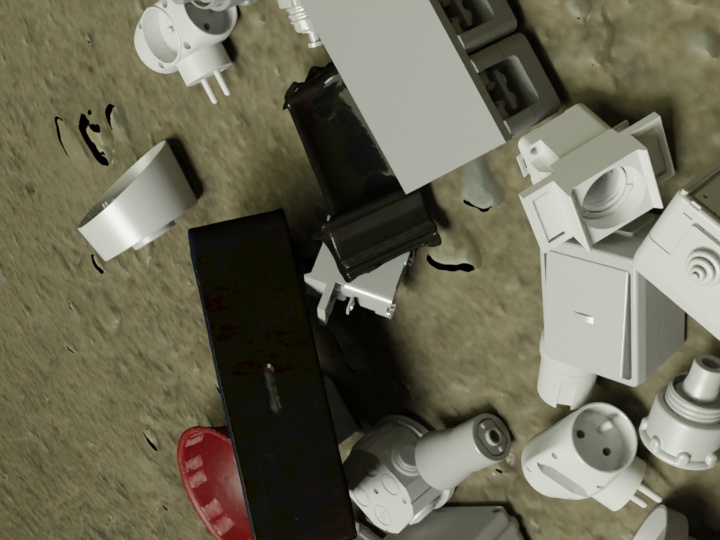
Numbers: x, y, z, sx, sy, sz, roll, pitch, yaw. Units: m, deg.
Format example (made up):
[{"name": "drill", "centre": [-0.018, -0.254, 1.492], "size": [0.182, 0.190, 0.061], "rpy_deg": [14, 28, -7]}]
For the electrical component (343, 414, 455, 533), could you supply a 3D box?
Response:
[{"name": "electrical component", "centre": [0.029, 0.155, 0.820], "size": [0.080, 0.051, 0.080], "rpy_deg": [27, 133, 34]}]

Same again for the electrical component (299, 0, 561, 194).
[{"name": "electrical component", "centre": [0.036, -0.132, 0.604], "size": [0.089, 0.062, 0.150], "rpy_deg": [-24, 96, 52]}]

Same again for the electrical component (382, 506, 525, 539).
[{"name": "electrical component", "centre": [0.066, 0.220, 0.802], "size": [0.113, 0.078, 0.057], "rpy_deg": [-17, 105, 52]}]

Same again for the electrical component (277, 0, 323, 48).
[{"name": "electrical component", "centre": [-0.037, -0.178, 0.671], "size": [0.040, 0.040, 0.078], "rpy_deg": [5, 119, 46]}]

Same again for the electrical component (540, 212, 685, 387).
[{"name": "electrical component", "centre": [0.137, 0.008, 0.589], "size": [0.062, 0.061, 0.096], "rpy_deg": [18, 128, 40]}]

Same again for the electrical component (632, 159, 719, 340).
[{"name": "electrical component", "centre": [0.176, -0.011, 0.504], "size": [0.062, 0.096, 0.061], "rpy_deg": [43, 141, 19]}]

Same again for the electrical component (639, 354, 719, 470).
[{"name": "electrical component", "centre": [0.186, 0.076, 0.598], "size": [0.048, 0.048, 0.062], "rpy_deg": [31, 128, 31]}]

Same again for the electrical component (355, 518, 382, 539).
[{"name": "electrical component", "centre": [-0.001, 0.254, 0.917], "size": [0.057, 0.058, 0.078], "rpy_deg": [28, 134, 37]}]

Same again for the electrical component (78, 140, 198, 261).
[{"name": "electrical component", "centre": [-0.183, -0.054, 0.877], "size": [0.099, 0.099, 0.064], "rpy_deg": [-20, 106, 52]}]

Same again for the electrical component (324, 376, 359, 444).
[{"name": "electrical component", "centre": [-0.060, 0.127, 0.890], "size": [0.096, 0.062, 0.061], "rpy_deg": [-21, 98, 52]}]

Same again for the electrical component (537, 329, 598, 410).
[{"name": "electrical component", "centre": [0.128, 0.057, 0.653], "size": [0.040, 0.040, 0.046], "rpy_deg": [33, 141, 29]}]

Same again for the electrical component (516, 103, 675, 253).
[{"name": "electrical component", "centre": [0.118, -0.051, 0.561], "size": [0.042, 0.081, 0.063], "rpy_deg": [61, 178, -40]}]

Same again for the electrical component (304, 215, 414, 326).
[{"name": "electrical component", "centre": [0.000, 0.000, 0.727], "size": [0.064, 0.081, 0.042], "rpy_deg": [19, 164, 6]}]

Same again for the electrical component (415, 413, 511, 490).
[{"name": "electrical component", "centre": [0.075, 0.126, 0.758], "size": [0.044, 0.044, 0.065], "rpy_deg": [56, 138, 2]}]

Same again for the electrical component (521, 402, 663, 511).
[{"name": "electrical component", "centre": [0.149, 0.122, 0.666], "size": [0.079, 0.043, 0.077], "rpy_deg": [34, 154, 0]}]

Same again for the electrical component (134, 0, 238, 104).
[{"name": "electrical component", "centre": [-0.118, -0.158, 0.771], "size": [0.077, 0.044, 0.079], "rpy_deg": [-18, 102, 52]}]

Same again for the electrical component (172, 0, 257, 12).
[{"name": "electrical component", "centre": [-0.098, -0.192, 0.712], "size": [0.048, 0.062, 0.048], "rpy_deg": [27, 133, 34]}]
